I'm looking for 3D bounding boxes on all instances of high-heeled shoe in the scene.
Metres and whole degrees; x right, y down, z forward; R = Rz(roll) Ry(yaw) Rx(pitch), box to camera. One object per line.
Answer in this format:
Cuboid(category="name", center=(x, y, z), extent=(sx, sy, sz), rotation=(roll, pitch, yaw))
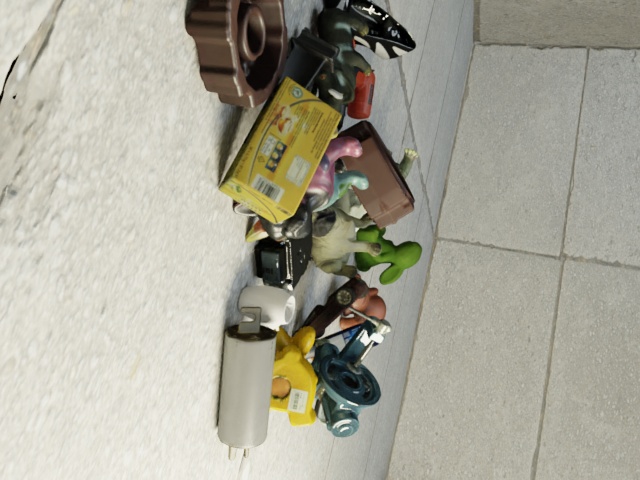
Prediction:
Cuboid(category="high-heeled shoe", center=(0.098, -0.419, 0.998), extent=(0.248, 0.145, 0.086), rotation=(43, 57, -70))

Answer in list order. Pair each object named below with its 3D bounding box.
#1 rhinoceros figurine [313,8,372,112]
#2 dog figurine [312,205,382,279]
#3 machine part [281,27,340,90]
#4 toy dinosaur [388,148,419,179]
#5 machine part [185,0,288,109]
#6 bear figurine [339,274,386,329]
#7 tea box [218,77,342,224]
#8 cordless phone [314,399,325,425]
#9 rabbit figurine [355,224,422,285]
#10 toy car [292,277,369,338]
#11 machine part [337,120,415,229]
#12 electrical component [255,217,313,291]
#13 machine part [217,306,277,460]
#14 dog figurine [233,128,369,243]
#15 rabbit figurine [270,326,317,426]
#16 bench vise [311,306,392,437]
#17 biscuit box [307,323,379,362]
Cuboid(category="rhinoceros figurine", center=(0.028, -0.304, 0.921), extent=(0.112, 0.073, 0.190), rotation=(10, 80, -46))
Cuboid(category="dog figurine", center=(-0.002, -0.007, 1.033), extent=(0.190, 0.172, 0.121), rotation=(19, 35, -38))
Cuboid(category="machine part", center=(-0.025, -0.268, 0.838), extent=(0.139, 0.084, 0.039), rotation=(-59, -173, -23))
Cuboid(category="toy dinosaur", center=(0.161, -0.115, 1.399), extent=(0.192, 0.131, 0.404), rotation=(-58, 158, -23))
Cuboid(category="machine part", center=(-0.094, -0.253, 0.656), extent=(0.179, 0.056, 0.179), rotation=(9, 90, -73))
Cuboid(category="bear figurine", center=(0.081, 0.156, 1.325), extent=(0.195, 0.132, 0.120), rotation=(33, 65, -50))
Cuboid(category="tea box", center=(-0.052, -0.120, 0.725), extent=(0.068, 0.098, 0.169), rotation=(-21, -141, 62))
Cuboid(category="cordless phone", center=(0.028, 0.369, 1.284), extent=(0.184, 0.089, 0.146), rotation=(50, 52, -61))
Cuboid(category="rabbit figurine", center=(0.183, 0.041, 1.436), extent=(0.121, 0.170, 0.159), rotation=(7, 92, -71))
Cuboid(category="toy car", center=(0.016, 0.145, 1.070), extent=(0.202, 0.053, 0.089), rotation=(-45, 170, 25))
Cuboid(category="machine part", center=(0.107, -0.133, 1.058), extent=(0.201, 0.087, 0.201), rotation=(57, 14, -6))
Cuboid(category="electrical component", center=(-0.058, 0.015, 0.891), extent=(0.134, 0.058, 0.114), rotation=(-55, 147, -54))
Cuboid(category="machine part", center=(-0.109, 0.216, 0.805), extent=(0.079, 0.079, 0.243), rotation=(-17, 115, -69))
Cuboid(category="dog figurine", center=(-0.044, -0.090, 0.827), extent=(0.219, 0.192, 0.108), rotation=(-33, 145, -18))
Cuboid(category="rabbit figurine", center=(-0.063, 0.230, 0.944), extent=(0.173, 0.122, 0.162), rotation=(59, 32, -83))
Cuboid(category="bench vise", center=(0.054, 0.221, 0.974), extent=(0.240, 0.129, 0.224), rotation=(-60, -168, 24))
Cuboid(category="biscuit box", center=(0.048, 0.232, 1.185), extent=(0.202, 0.063, 0.059), rotation=(-8, 77, -52))
